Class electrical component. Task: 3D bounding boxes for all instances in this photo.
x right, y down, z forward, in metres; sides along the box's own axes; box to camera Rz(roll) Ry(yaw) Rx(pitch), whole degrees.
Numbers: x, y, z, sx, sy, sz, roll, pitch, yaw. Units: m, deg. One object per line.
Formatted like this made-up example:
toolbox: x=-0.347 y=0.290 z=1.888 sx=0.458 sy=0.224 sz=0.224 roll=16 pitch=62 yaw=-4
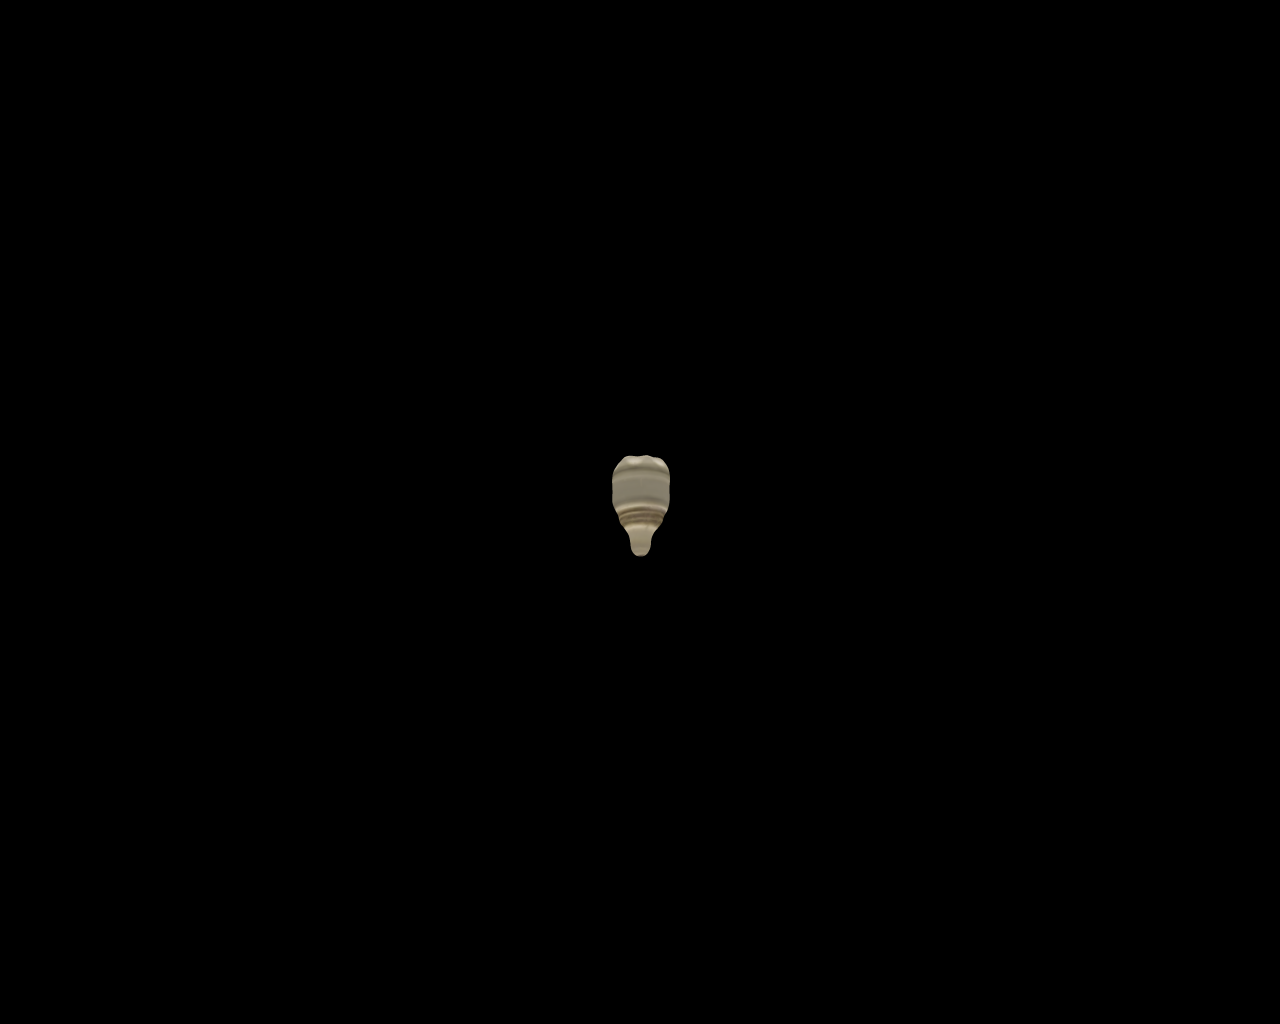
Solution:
electrical component: x=0.001 y=-0.003 z=0.650 sx=0.035 sy=0.061 sz=0.035 roll=0 pitch=-16 yaw=0
